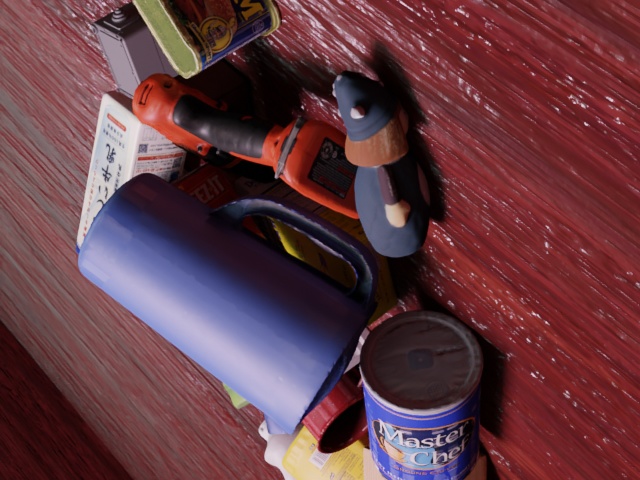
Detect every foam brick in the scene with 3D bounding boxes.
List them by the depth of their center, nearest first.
[{"bbox_3d":[-0.098,-0.123,0.996,0.053,0.051,0.078,41,155,30],"label":"foam brick"}]

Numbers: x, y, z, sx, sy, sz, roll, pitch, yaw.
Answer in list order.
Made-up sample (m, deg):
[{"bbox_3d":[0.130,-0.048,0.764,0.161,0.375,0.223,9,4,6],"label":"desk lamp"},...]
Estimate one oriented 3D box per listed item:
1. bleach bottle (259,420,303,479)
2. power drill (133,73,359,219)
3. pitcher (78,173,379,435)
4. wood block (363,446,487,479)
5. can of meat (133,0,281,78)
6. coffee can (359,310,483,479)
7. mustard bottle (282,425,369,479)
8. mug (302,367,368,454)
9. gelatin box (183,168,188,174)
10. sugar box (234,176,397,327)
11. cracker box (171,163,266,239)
[{"bbox_3d":[0.007,0.314,1.339,0.251,0.102,0.068,38,152,33],"label":"bleach bottle"},{"bbox_3d":[-0.042,-0.073,0.891,0.188,0.057,0.184,20,177,39],"label":"power drill"},{"bbox_3d":[-0.076,0.039,0.912,0.243,0.149,0.145,33,156,6],"label":"pitcher"},{"bbox_3d":[0.103,0.306,1.043,0.091,0.090,0.206,9,102,59],"label":"wood block"},{"bbox_3d":[-0.095,-0.192,0.852,0.102,0.083,0.058,59,158,-10],"label":"can of meat"},{"bbox_3d":[0.090,0.144,0.936,0.103,0.102,0.140,39,153,33],"label":"coffee can"},{"bbox_3d":[0.057,0.271,1.189,0.192,0.096,0.058,36,-172,13],"label":"mustard bottle"},{"bbox_3d":[0.017,0.159,1.138,0.082,0.093,0.117,47,126,31],"label":"mug"},{"bbox_3d":[-0.146,-0.038,1.239,0.089,0.030,0.073,42,154,21],"label":"gelatin box"},{"bbox_3d":[-0.007,0.002,1.001,0.176,0.048,0.093,30,147,43],"label":"sugar box"},{"bbox_3d":[-0.090,0.032,1.070,0.213,0.072,0.164,56,161,-9],"label":"cracker box"}]
